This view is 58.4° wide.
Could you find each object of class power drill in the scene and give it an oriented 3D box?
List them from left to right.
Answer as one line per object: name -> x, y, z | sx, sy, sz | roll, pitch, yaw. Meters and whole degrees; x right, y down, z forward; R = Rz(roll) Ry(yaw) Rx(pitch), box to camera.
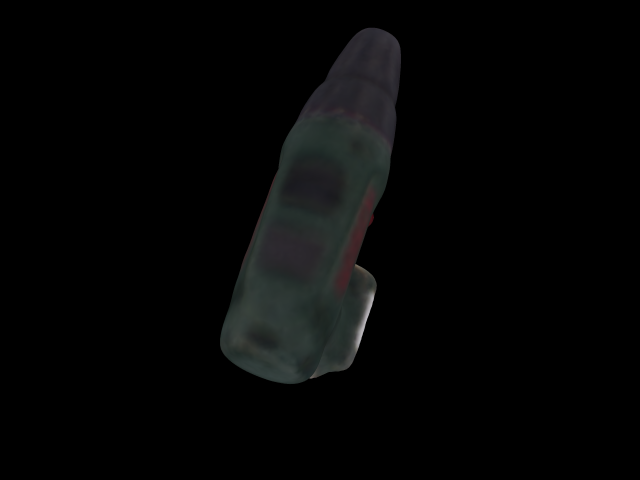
power drill -> 0.004, 0.001, 0.400 | 0.075, 0.208, 0.230 | 15, 58, 10
